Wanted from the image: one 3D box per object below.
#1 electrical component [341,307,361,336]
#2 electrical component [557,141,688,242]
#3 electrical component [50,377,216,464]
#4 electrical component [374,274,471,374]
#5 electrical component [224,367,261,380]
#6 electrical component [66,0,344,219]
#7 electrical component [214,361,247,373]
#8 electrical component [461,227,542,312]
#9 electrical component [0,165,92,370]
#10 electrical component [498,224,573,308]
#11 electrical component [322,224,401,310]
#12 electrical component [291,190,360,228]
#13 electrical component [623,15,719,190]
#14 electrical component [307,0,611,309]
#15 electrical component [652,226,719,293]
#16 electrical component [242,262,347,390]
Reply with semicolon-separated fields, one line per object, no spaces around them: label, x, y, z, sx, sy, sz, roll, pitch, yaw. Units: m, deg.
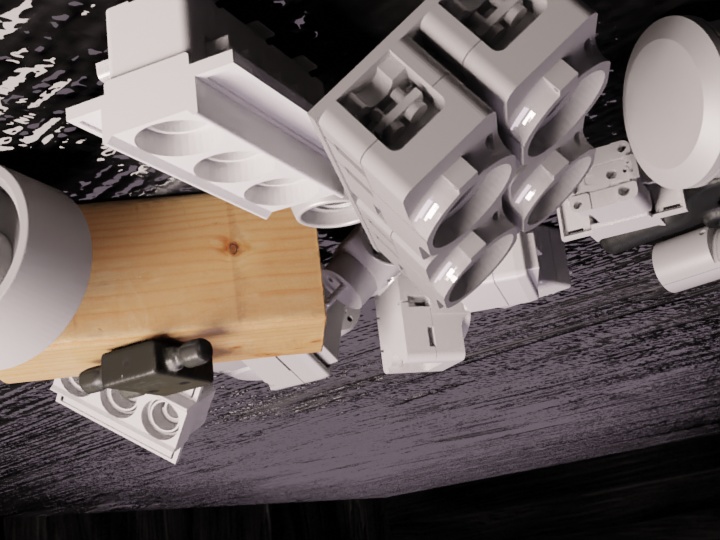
electrical component;-0.030;0.038;0.896;0.045;0.045;0.055;2;161;-28
electrical component;0.159;-0.050;0.676;0.081;0.042;0.064;-15;159;25
electrical component;-0.191;0.100;0.917;0.121;0.078;0.063;25;-160;12
electrical component;0.047;0.030;0.820;0.056;0.089;0.050;-1;163;-21
electrical component;-0.085;0.068;0.969;0.080;0.051;0.080;-6;164;-2
electrical component;-0.057;-0.071;0.470;0.079;0.063;0.121;-14;163;23
electrical component;-0.111;0.041;0.851;0.109;0.056;0.109;-19;160;36
electrical component;0.091;-0.014;0.735;0.061;0.061;0.096;-11;164;13
electrical component;-0.203;-0.007;0.563;0.108;0.108;0.060;-12;157;18
electrical component;0.133;0.000;0.828;0.077;0.047;0.066;9;158;-44
electrical component;0.000;0.000;0.733;0.079;0.044;0.077;-47;179;-23
electrical component;-0.015;-0.054;0.559;0.066;0.055;0.048;-9;164;7
electrical component;0.164;-0.080;0.507;0.051;0.080;0.080;-7;165;-19
electrical component;0.052;-0.052;0.493;0.105;0.060;0.186;-44;163;-4
electrical component;0.278;-0.014;0.851;0.043;0.043;0.081;7;158;-41
electrical component;-0.047;0.029;0.783;0.061;0.096;0.061;-17;132;31
